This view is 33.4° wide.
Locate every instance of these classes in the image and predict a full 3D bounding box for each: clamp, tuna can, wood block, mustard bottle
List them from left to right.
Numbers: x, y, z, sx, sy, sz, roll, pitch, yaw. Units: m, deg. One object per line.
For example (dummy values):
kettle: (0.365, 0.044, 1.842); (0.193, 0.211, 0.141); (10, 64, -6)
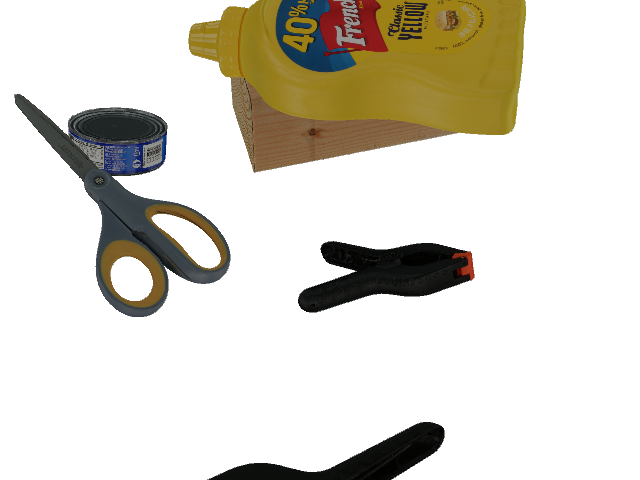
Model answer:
tuna can: (-0.178, -0.087, 0.936); (0.086, 0.034, 0.086); (5, 25, -2)
clamp: (-0.005, 0.176, 0.706); (0.210, 0.036, 0.164); (0, 28, 7)
mustard bottle: (0.019, -0.109, 0.613); (0.192, 0.096, 0.058); (5, -38, 9)
wood block: (0.032, -0.136, 0.912); (0.206, 0.090, 0.091); (-12, -37, -10)
clamp: (0.061, 0.035, 1.050); (0.172, 0.039, 0.120); (-2, 33, 25)

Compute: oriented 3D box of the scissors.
scissors: (-0.155, -0.020, 0.717); (0.202, 0.096, 0.016); (31, -29, 11)
